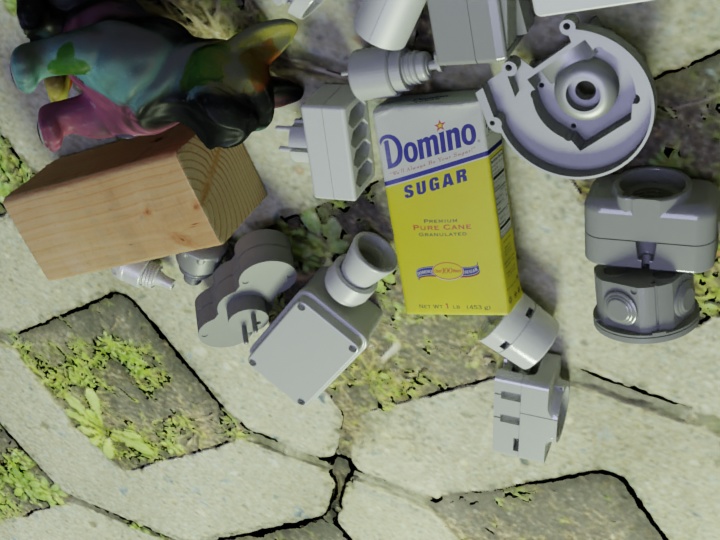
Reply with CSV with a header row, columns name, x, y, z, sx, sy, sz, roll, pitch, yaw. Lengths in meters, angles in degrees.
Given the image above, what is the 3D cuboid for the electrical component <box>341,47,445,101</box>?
name,x,y,z,sx,sy,sz,roll,pitch,yaw
electrical component,0.027,-0.153,0.826,0.078,0.040,0.040,-3,120,27

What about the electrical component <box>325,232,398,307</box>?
name,x,y,z,sx,sy,sz,roll,pitch,yaw
electrical component,0.000,0.000,0.939,0.045,0.045,0.055,39,130,-3

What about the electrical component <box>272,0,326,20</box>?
name,x,y,z,sx,sy,sz,roll,pitch,yaw
electrical component,-0.046,-0.226,0.802,0.057,0.058,0.078,45,128,-4

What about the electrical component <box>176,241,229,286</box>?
name,x,y,z,sx,sy,sz,roll,pitch,yaw
electrical component,-0.151,-0.011,1.004,0.048,0.048,0.062,29,135,5

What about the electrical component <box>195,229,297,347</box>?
name,x,y,z,sx,sy,sz,roll,pitch,yaw
electrical component,-0.104,0.032,0.982,0.052,0.073,0.138,12,137,-31

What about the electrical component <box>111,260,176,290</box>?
name,x,y,z,sx,sy,sz,roll,pitch,yaw
electrical component,-0.208,0.002,1.045,0.061,0.035,0.035,25,129,5

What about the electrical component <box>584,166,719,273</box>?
name,x,y,z,sx,sy,sz,roll,pitch,yaw
electrical component,0.218,-0.039,0.804,0.095,0.053,0.059,6,124,22

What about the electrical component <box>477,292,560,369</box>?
name,x,y,z,sx,sy,sz,roll,pitch,yaw
electrical component,0.134,0.050,0.905,0.047,0.055,0.055,36,129,-6

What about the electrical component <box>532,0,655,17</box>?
name,x,y,z,sx,sy,sz,roll,pitch,yaw
electrical component,0.156,-0.223,0.713,0.100,0.048,0.099,-2,120,26

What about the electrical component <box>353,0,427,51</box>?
name,x,y,z,sx,sy,sz,roll,pitch,yaw
electrical component,0.029,-0.207,0.787,0.043,0.043,0.081,30,129,4

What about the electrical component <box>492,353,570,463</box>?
name,x,y,z,sx,sy,sz,roll,pitch,yaw
electrical component,0.151,0.119,0.944,0.056,0.050,0.089,10,125,19

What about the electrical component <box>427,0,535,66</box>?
name,x,y,z,sx,sy,sz,roll,pitch,yaw
electrical component,0.083,-0.199,0.755,0.061,0.061,0.096,1,122,24

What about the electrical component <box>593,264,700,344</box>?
name,x,y,z,sx,sy,sz,roll,pitch,yaw
electrical component,0.219,0.019,0.828,0.080,0.080,0.051,1,117,24

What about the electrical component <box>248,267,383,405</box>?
name,x,y,z,sx,sy,sz,roll,pitch,yaw
electrical component,-0.043,0.063,0.993,0.078,0.057,0.113,39,129,-3

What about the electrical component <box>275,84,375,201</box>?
name,x,y,z,sx,sy,sz,roll,pitch,yaw
electrical component,-0.034,-0.106,0.883,0.076,0.047,0.083,6,124,22
